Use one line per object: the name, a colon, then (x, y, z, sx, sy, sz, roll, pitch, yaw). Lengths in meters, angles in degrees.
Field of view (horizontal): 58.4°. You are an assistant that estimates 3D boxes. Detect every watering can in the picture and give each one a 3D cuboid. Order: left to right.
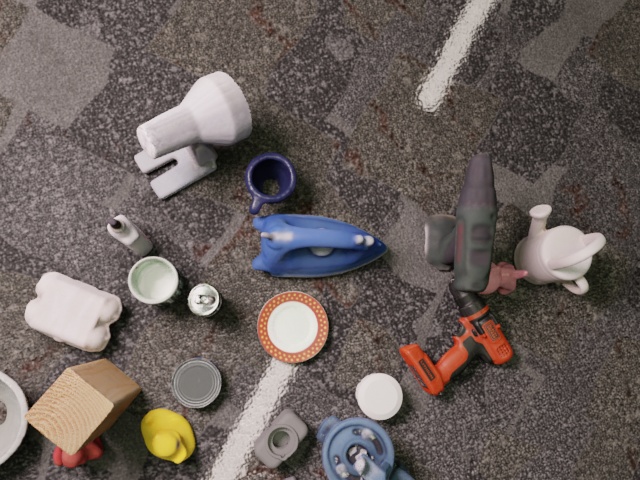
watering can: (0.435, 0.020, 1.042, 0.173, 0.194, 0.101, 37, 79, 0)

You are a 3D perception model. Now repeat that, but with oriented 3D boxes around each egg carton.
egg carton: (-0.423, 0.125, 0.984, 0.150, 0.069, 0.107, 22, 80, -3)

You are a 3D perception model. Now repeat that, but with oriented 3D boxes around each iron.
iron: (0.009, 0.004, 1.019, 0.258, 0.141, 0.119, 1, 82, -7)

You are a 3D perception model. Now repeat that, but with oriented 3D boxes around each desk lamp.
desk lamp: (-0.221, -0.175, 0.979, 0.203, 0.213, 0.118, -33, 87, -10)

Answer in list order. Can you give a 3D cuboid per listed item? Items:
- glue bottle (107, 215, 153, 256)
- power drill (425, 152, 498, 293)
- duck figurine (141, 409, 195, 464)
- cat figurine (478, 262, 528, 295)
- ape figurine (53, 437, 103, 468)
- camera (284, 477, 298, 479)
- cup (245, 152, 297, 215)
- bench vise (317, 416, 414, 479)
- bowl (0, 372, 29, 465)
glue bottle: (-0.328, -0.015, 0.963, 0.078, 0.173, 0.037, 42, 79, 1)
power drill: (0.251, -0.019, 1.018, 0.075, 0.208, 0.230, 2, 82, -6)
duck figurine: (-0.260, 0.335, 0.966, 0.104, 0.086, 0.077, 45, 79, 1)
cat figurine: (0.320, 0.068, 1.060, 0.128, 0.117, 0.067, -3, 82, -7)
ape figurine: (-0.401, 0.348, 0.944, 0.078, 0.092, 0.076, 12, 81, -5)
camera: (-0.060, 0.499, 0.960, 0.143, 0.100, 0.137, -36, 88, -10)
cup: (-0.096, -0.092, 1.043, 0.091, 0.095, 0.118, 26, 80, -3)
bench vise: (0.099, 0.369, 0.938, 0.207, 0.219, 0.121, 21, 80, -3)
bowl: (-0.554, 0.292, 0.941, 0.167, 0.074, 0.167, 1, 82, -7)
